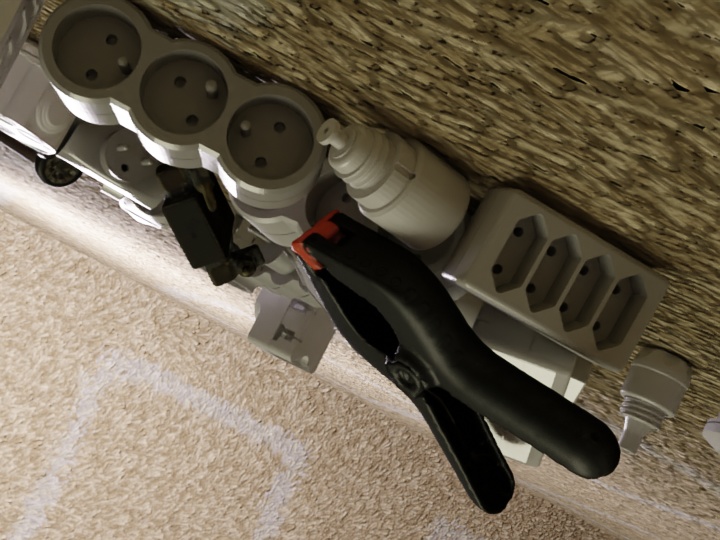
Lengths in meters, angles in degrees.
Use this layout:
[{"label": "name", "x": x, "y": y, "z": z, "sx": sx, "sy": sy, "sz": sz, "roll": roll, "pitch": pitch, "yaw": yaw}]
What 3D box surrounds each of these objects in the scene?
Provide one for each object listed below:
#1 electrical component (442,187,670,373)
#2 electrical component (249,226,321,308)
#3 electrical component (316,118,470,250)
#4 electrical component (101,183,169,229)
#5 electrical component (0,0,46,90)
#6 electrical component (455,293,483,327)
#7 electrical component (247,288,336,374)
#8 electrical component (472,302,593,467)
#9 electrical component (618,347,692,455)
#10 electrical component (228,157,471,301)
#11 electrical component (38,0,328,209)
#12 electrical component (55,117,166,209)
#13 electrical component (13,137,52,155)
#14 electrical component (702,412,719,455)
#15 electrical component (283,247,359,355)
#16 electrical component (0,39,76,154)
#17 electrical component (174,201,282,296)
[{"label": "electrical component", "x": 0.082, "y": 0.002, "z": 0.492, "sx": 0.083, "sy": 0.047, "sz": 0.076, "roll": 29, "pitch": 180, "yaw": -13}, {"label": "electrical component", "x": -0.046, "y": -0.012, "z": 0.767, "sx": 0.074, "sy": 0.052, "sz": 0.138, "roll": 32, "pitch": 170, "yaw": -30}, {"label": "electrical component", "x": 0.013, "y": -0.040, "z": 0.470, "sx": 0.078, "sy": 0.040, "sz": 0.040, "roll": 33, "pitch": 169, "yaw": -33}, {"label": "electrical component", "x": -0.180, "y": -0.069, "z": 0.860, "sx": 0.079, "sy": 0.043, "sz": 0.077, "roll": 30, "pitch": 171, "yaw": -12}, {"label": "electrical component", "x": -0.194, "y": -0.102, "z": 0.491, "sx": 0.057, "sy": 0.113, "sz": 0.078, "roll": 26, "pitch": 172, "yaw": -14}, {"label": "electrical component", "x": 0.074, "y": 0.031, "z": 0.658, "sx": 0.074, "sy": 0.052, "sz": 0.138, "roll": 27, "pitch": 170, "yaw": 3}, {"label": "electrical component", "x": -0.052, "y": 0.034, "z": 0.922, "sx": 0.056, "sy": 0.089, "sz": 0.050, "roll": 22, "pitch": 170, "yaw": 29}, {"label": "electrical component", "x": 0.084, "y": 0.054, "z": 0.553, "sx": 0.061, "sy": 0.061, "sz": 0.096, "roll": 19, "pitch": 136, "yaw": 12}, {"label": "electrical component", "x": 0.167, "y": 0.078, "z": 0.627, "sx": 0.035, "sy": 0.061, "sz": 0.035, "roll": 26, "pitch": 171, "yaw": 4}, {"label": "electrical component", "x": 0.002, "y": -0.022, "z": 0.569, "sx": 0.138, "sy": 0.052, "sz": 0.074, "roll": 23, "pitch": 170, "yaw": 25}, {"label": "electrical component", "x": -0.082, "y": -0.074, "z": 0.514, "sx": 0.138, "sy": 0.052, "sz": 0.073, "roll": 27, "pitch": 171, "yaw": -1}, {"label": "electrical component", "x": -0.163, "y": -0.079, "z": 0.747, "sx": 0.077, "sy": 0.044, "sz": 0.079, "roll": 31, "pitch": 170, "yaw": -24}, {"label": "electrical component", "x": -0.219, "y": -0.108, "z": 0.738, "sx": 0.040, "sy": 0.046, "sz": 0.040, "roll": 26, "pitch": 171, "yaw": 4}, {"label": "electrical component", "x": 0.215, "y": 0.079, "z": 0.528, "sx": 0.080, "sy": 0.051, "sz": 0.080, "roll": 27, "pitch": 171, "yaw": 4}, {"label": "electrical component", "x": 0.000, "y": 0.000, "z": 0.646, "sx": 0.061, "sy": 0.061, "sz": 0.096, "roll": 49, "pitch": 172, "yaw": 17}, {"label": "electrical component", "x": -0.213, "y": -0.113, "z": 0.678, "sx": 0.080, "sy": 0.051, "sz": 0.080, "roll": 26, "pitch": 171, "yaw": 4}, {"label": "electrical component", "x": -0.099, "y": -0.018, "z": 0.875, "sx": 0.089, "sy": 0.055, "sz": 0.050, "roll": 24, "pitch": 171, "yaw": 20}]
